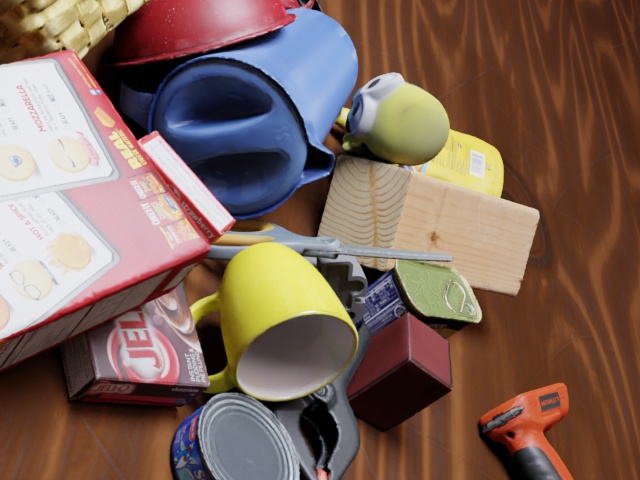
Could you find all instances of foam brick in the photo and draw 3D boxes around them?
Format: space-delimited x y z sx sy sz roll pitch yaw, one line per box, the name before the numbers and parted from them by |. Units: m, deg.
foam brick | 0.061 0.108 0.858 0.053 0.078 0.051 36 33 -27

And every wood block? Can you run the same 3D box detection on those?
wood block | 0.105 -0.010 0.996 0.090 0.091 0.205 18 3 43

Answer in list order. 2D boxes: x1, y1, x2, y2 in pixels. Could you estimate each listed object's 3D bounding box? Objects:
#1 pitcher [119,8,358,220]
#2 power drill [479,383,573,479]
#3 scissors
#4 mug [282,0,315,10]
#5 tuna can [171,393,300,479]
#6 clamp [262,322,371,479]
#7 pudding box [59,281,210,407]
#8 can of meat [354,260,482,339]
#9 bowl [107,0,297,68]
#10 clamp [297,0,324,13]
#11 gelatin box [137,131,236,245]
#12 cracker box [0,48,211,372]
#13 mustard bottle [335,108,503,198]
pitcher | -0.054 -0.127 0.924 0.149 0.145 0.242 57 25 -13
power drill | 0.235 0.227 0.977 0.184 0.057 0.188 1 57 -52
scissors | -0.005 0.001 0.831 0.201 0.016 0.096 1 16 -9
mug | -0.059 -0.240 1.050 0.117 0.093 0.081 -13 69 -27
tuna can | -0.056 0.146 0.706 0.086 0.034 0.086 33 35 -27
clamp | -0.017 0.111 0.790 0.120 0.039 0.171 19 42 -14
pudding box | -0.129 0.053 0.705 0.089 0.039 0.113 13 47 -45
can of meat | 0.074 0.064 0.912 0.101 0.084 0.057 11 48 -47
bowl | -0.103 -0.188 0.872 0.162 0.162 0.055 -46 126 -59
clamp | -0.020 -0.279 1.127 0.036 0.165 0.210 -26 67 -20
gelatin box | -0.117 -0.021 0.766 0.089 0.073 0.030 48 31 -4
cracker box | -0.195 -0.011 0.616 0.213 0.072 0.164 -26 76 -44
mustard bottle | 0.101 -0.092 1.119 0.191 0.058 0.096 24 54 -20
